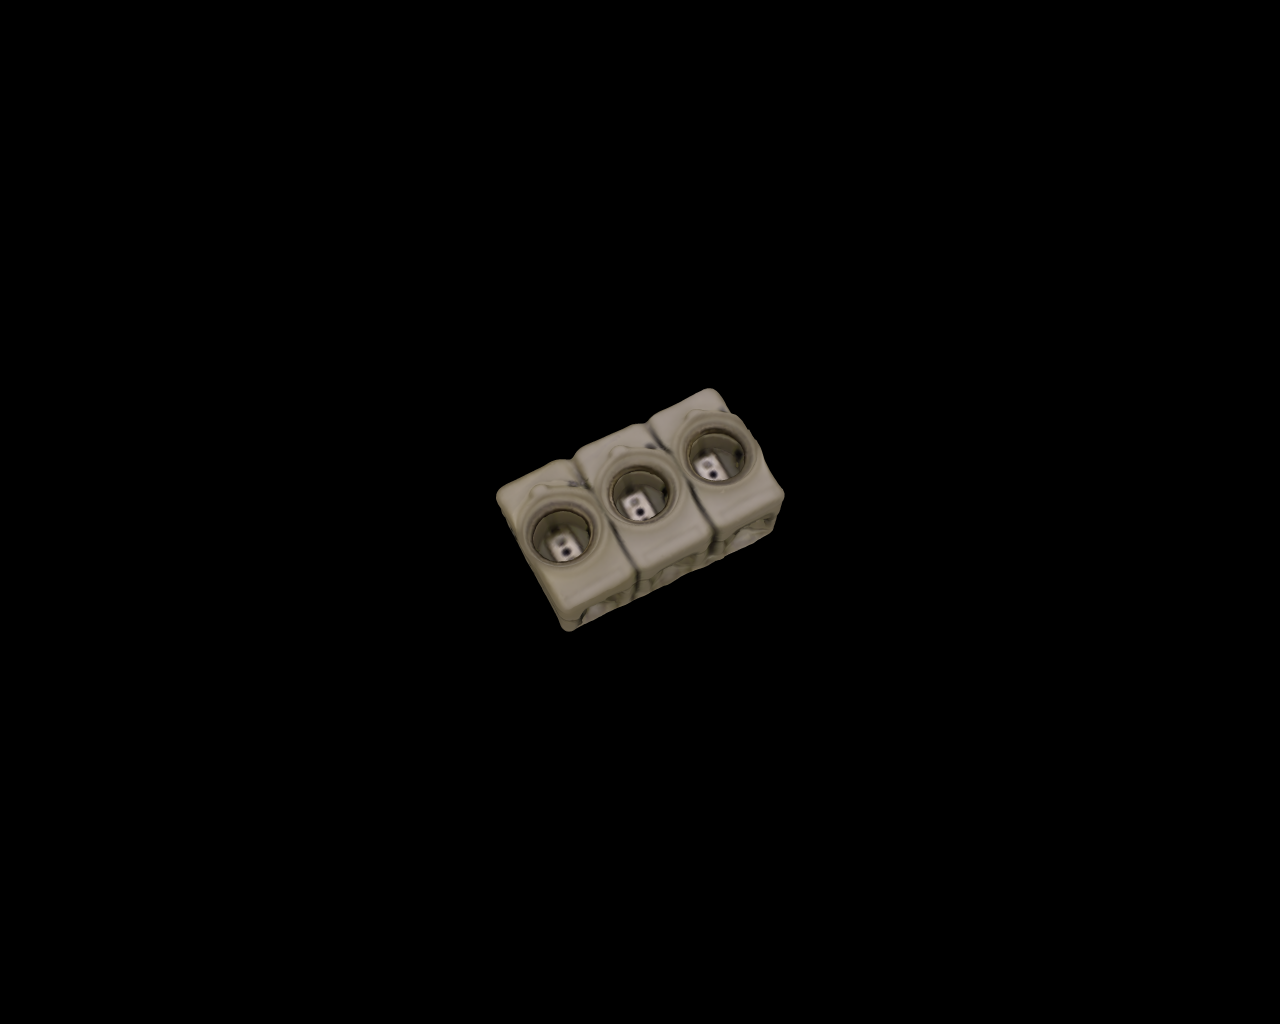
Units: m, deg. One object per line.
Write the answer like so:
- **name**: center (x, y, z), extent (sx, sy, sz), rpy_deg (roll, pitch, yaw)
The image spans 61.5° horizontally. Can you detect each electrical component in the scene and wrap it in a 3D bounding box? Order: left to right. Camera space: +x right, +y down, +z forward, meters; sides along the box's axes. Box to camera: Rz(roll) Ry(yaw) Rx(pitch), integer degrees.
- **electrical component**: center (0.001, -0.003, 0.650), extent (0.150, 0.089, 0.061), rpy_deg (-26, -20, -11)
